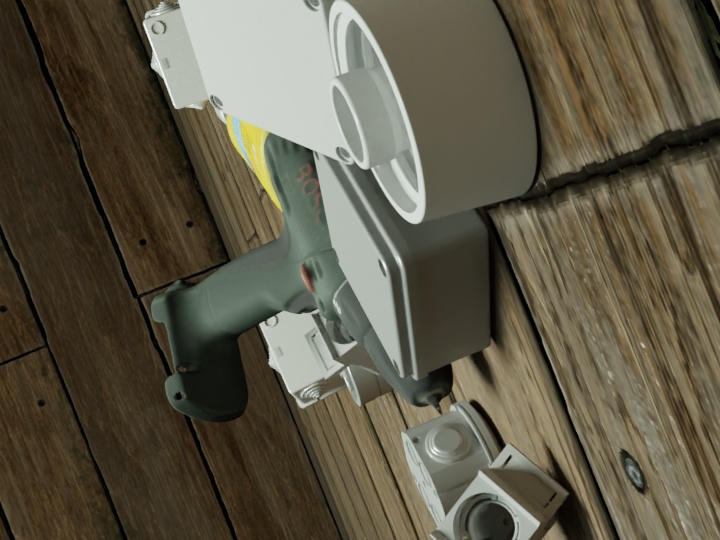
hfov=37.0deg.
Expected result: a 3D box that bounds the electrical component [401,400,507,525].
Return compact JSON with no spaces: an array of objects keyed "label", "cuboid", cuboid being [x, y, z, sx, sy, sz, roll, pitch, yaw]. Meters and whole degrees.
[{"label":"electrical component","cuboid":[0.065,0.130,0.702,0.080,0.051,0.080,158,90,-81]}]

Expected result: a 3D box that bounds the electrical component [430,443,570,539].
[{"label":"electrical component","cuboid":[0.077,0.139,0.589,0.042,0.081,0.064,40,-172,24]}]

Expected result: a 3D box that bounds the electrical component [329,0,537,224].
[{"label":"electrical component","cuboid":[0.022,-0.071,0.453,0.108,0.060,0.108,158,90,-80]}]

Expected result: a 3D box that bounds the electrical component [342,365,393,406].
[{"label":"electrical component","cuboid":[0.011,0.080,0.907,0.055,0.047,0.055,158,90,-81]}]

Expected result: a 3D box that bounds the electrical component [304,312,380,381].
[{"label":"electrical component","cuboid":[0.006,0.044,0.775,0.064,0.081,0.042,33,-156,-51]}]

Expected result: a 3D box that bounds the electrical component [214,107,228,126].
[{"label":"electrical component","cuboid":[-0.130,-0.203,1.037,0.074,0.052,0.138,-136,26,-68]}]

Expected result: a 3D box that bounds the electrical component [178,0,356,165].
[{"label":"electrical component","cuboid":[-0.032,-0.121,0.538,0.109,0.056,0.108,25,147,31]}]

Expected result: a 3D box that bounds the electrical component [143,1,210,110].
[{"label":"electrical component","cuboid":[-0.139,-0.199,0.966,0.048,0.100,0.099,-101,-7,-70]}]

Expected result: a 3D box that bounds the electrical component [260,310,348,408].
[{"label":"electrical component","cuboid":[-0.038,0.067,1.000,0.099,0.100,0.048,64,-178,24]}]

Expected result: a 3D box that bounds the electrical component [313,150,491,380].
[{"label":"electrical component","cuboid":[0.024,-0.015,0.585,0.108,0.056,0.108,80,165,-52]}]
